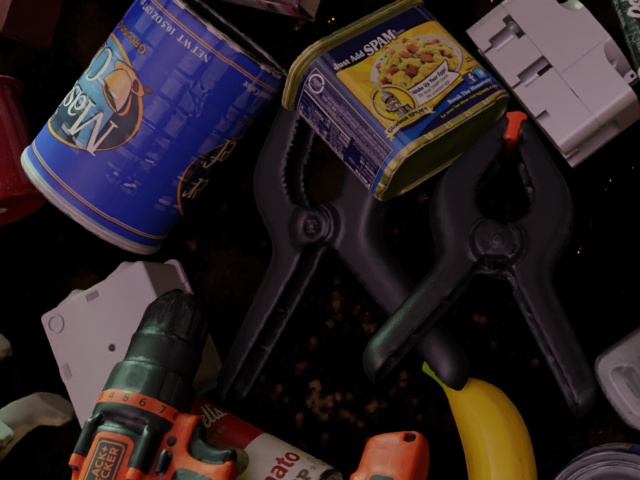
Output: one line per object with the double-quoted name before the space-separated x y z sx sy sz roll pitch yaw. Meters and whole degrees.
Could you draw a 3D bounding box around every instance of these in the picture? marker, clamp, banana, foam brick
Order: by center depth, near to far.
"marker" 0.167 -0.128 0.576 0.020 0.020 0.121 -21 57 19
"clamp" 0.085 0.011 0.580 0.120 0.039 0.171 3 65 0
"banana" 0.090 0.164 0.597 0.070 0.037 0.198 -7 79 51
"clamp" -0.004 0.001 0.645 0.165 0.036 0.210 -16 76 27
"foam brick" -0.225 -0.170 0.740 0.078 0.053 0.051 20 93 22

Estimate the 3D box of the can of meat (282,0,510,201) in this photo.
"can of meat" 0.045 -0.080 0.601 0.102 0.057 0.084 -32 70 -27

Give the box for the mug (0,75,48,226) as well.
"mug" -0.238 -0.050 0.724 0.117 0.093 0.081 -29 79 49

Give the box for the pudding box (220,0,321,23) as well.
"pudding box" -0.031 -0.202 0.671 0.090 0.039 0.113 17 92 22

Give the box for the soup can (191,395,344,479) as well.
"soup can" -0.046 0.144 0.634 0.102 0.068 0.068 24 95 22

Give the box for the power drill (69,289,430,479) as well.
"power drill" -0.040 0.122 0.574 0.188 0.057 0.184 9 64 17

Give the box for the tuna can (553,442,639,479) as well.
"tuna can" 0.161 0.152 0.568 0.086 0.033 0.086 -2 85 22

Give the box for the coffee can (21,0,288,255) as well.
"coffee can" -0.101 -0.076 0.655 0.103 0.102 0.140 42 101 19
